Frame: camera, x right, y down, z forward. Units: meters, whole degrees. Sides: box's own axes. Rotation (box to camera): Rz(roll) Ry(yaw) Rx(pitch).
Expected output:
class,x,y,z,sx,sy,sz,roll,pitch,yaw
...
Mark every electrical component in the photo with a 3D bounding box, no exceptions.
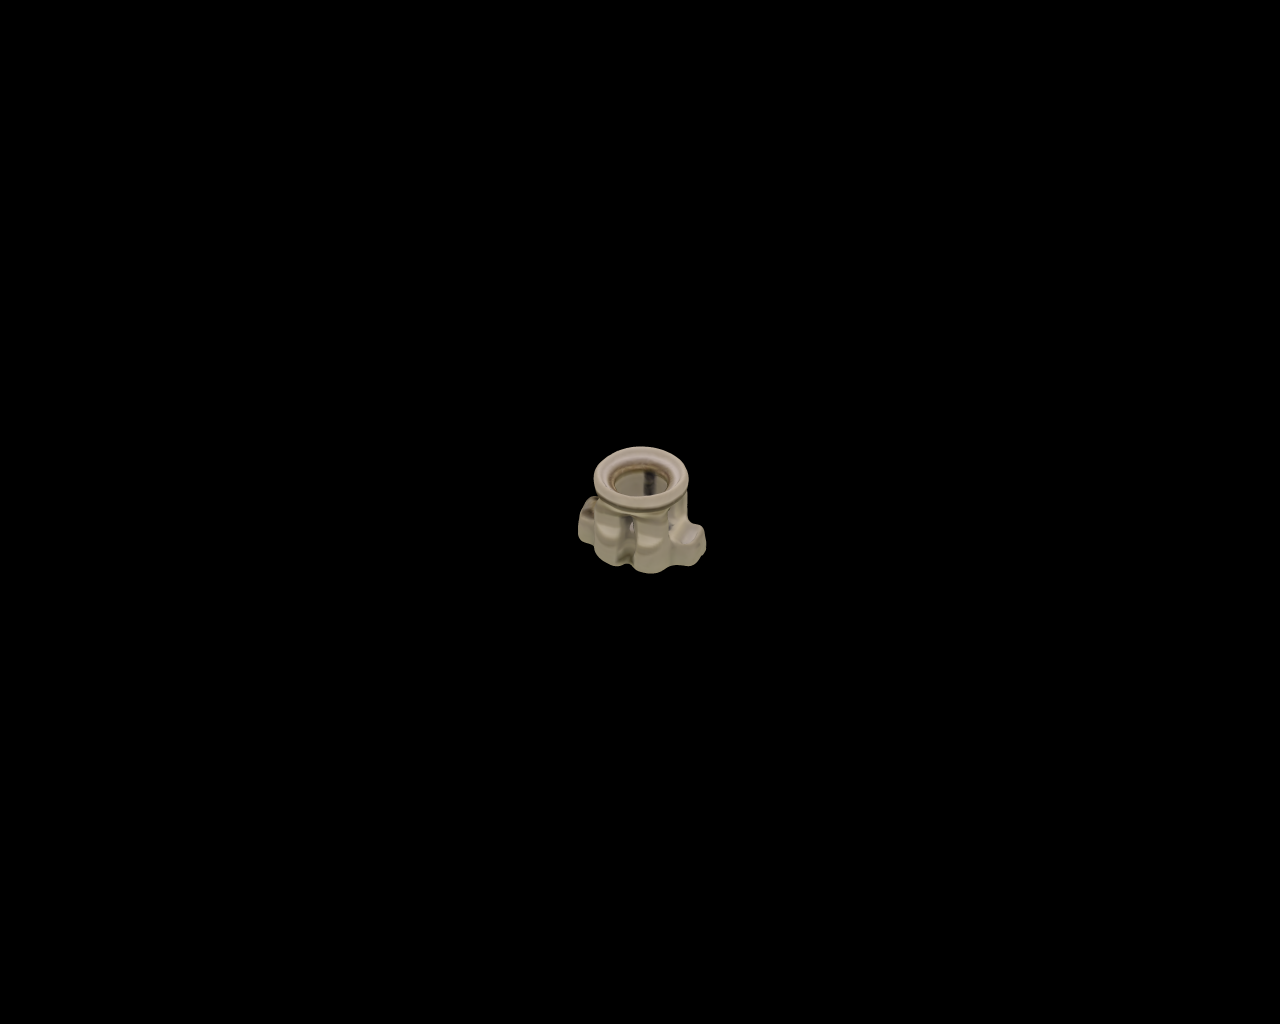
class,x,y,z,sx,sy,sz,roll,pitch,yaw
electrical component,0.001,-0.003,0.650,0.078,0.056,0.058,14,40,17
